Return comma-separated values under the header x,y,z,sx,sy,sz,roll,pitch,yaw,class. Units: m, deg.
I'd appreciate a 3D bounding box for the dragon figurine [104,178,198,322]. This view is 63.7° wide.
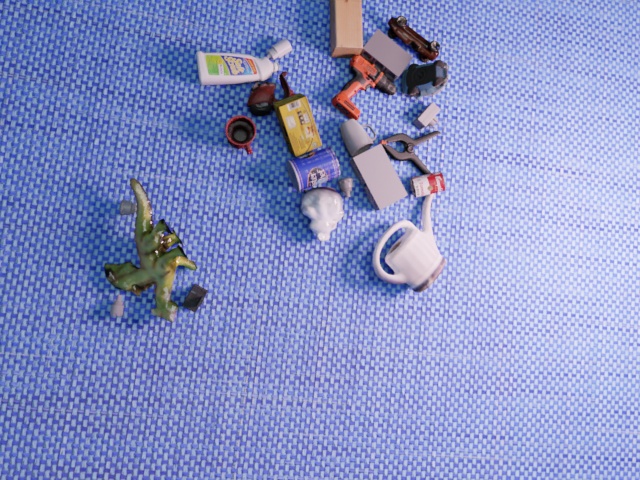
x,y,z,sx,sy,sz,roll,pitch,yaw,class
-0.515,0.050,1.491,0.243,0.122,0.410,-34,92,-3,dragon figurine

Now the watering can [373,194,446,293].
x,y,z,sx,sy,sz,roll,pitch,yaw,class
0.318,0.019,1.652,0.224,0.103,0.352,46,69,-5,watering can

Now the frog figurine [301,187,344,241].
x,y,z,sx,sy,sz,roll,pitch,yaw,class
0.005,-0.080,1.592,0.137,0.121,0.162,14,71,-28,frog figurine
